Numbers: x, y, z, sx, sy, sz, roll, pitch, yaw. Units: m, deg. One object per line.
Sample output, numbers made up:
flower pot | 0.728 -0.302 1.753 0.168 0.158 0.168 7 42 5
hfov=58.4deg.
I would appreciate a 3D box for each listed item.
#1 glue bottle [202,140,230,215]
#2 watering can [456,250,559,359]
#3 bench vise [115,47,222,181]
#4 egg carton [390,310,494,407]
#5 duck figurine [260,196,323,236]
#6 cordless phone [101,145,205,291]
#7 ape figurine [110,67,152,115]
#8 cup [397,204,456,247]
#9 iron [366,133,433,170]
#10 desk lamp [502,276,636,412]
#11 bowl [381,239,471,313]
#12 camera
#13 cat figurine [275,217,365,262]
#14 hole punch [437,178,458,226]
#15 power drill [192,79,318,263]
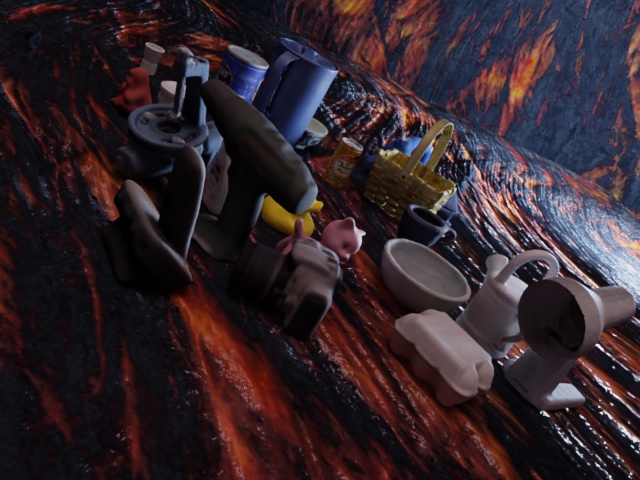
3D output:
glue bottle | -0.141 -0.127 0.909 0.037 0.173 0.078 5 34 -42
watering can | 0.314 0.091 0.958 0.101 0.194 0.172 8 32 -37
bench vise | -0.215 -0.201 0.914 0.121 0.219 0.208 32 25 6
egg carton | 0.174 0.164 0.818 0.108 0.069 0.150 -2 40 -49
duck figurine | -0.045 -0.060 0.988 0.105 0.086 0.077 20 26 -19
cordless phone | -0.187 -0.045 0.693 0.094 0.185 0.147 4 35 -43
ape figurine | -0.348 -0.282 1.076 0.076 0.092 0.078 24 25 -12
cup | 0.201 -0.005 1.135 0.118 0.095 0.091 23 25 -13
iron | 0.239 -0.215 1.515 0.118 0.141 0.259 42 28 25
desk lamp | 0.376 0.154 0.882 0.204 0.213 0.117 8 32 -38
bowl | 0.167 0.074 0.974 0.168 0.074 0.167 24 25 -12
camera | -0.044 0.041 0.782 0.137 0.100 0.143 25 25 -8
cat figurine | 0.008 0.003 0.888 0.128 0.117 0.067 18 27 -23
hole punch | 0.289 -0.100 1.411 0.109 0.091 0.101 19 27 -21
power drill | -0.119 -0.084 0.811 0.229 0.208 0.076 38 26 18
